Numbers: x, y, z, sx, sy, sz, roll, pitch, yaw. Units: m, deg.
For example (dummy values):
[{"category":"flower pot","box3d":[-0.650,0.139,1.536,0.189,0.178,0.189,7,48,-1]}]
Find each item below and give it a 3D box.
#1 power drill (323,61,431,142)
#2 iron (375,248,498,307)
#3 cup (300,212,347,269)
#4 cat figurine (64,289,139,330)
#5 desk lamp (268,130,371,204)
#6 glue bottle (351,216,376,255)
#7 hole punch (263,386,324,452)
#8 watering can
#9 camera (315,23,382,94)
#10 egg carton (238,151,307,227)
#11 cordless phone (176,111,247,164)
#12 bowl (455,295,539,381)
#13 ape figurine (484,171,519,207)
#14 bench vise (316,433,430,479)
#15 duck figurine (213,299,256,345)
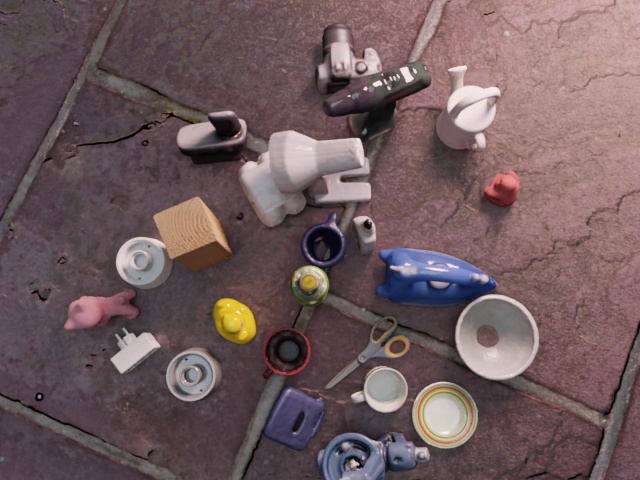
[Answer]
[{"category":"power drill","box3d":[0.109,-0.276,1.163,0.229,0.208,0.075,-27,82,-4]},{"category":"iron","box3d":[0.245,0.074,1.144,0.258,0.141,0.119,5,81,0]},{"category":"cup","box3d":[0.011,0.004,1.176,0.091,0.095,0.118,17,81,2]},{"category":"cat figurine","box3d":[-0.439,0.137,1.139,0.128,0.118,0.067,-17,81,-3]},{"category":"desk lamp","box3d":[0.006,-0.146,1.139,0.203,0.213,0.118,-4,81,-1]},{"category":"glue bottle","box3d":[0.090,-0.018,1.141,0.037,0.173,0.078,-16,81,-2]},{"category":"hole punch","box3d":[-0.048,0.350,1.124,0.101,0.091,0.109,26,82,4]},{"category":"watering can","box3d":[0.301,-0.269,1.171,0.101,0.194,0.173,-39,83,-6]},{"category":"camera","box3d":[0.058,-0.398,1.236,0.143,0.101,0.137,-4,81,-1]},{"category":"egg carton","box3d":[-0.103,-0.108,1.205,0.107,0.069,0.150,-30,83,-5]},{"category":"cordless phone","box3d":[-0.226,-0.225,1.164,0.147,0.185,0.094,-11,81,-2]},{"category":"bowl","box3d":[0.348,0.197,1.159,0.167,0.075,0.167,0,81,0]},{"category":"ape figurine","box3d":[0.386,-0.111,1.199,0.078,0.092,0.076,-17,82,-3]},{"category":"bench vise","box3d":[0.094,0.403,1.052,0.207,0.220,0.121,-26,82,-4]},{"category":"duck figurine","box3d":[-0.177,0.164,1.154,0.077,0.086,0.104,-39,83,-6]}]
